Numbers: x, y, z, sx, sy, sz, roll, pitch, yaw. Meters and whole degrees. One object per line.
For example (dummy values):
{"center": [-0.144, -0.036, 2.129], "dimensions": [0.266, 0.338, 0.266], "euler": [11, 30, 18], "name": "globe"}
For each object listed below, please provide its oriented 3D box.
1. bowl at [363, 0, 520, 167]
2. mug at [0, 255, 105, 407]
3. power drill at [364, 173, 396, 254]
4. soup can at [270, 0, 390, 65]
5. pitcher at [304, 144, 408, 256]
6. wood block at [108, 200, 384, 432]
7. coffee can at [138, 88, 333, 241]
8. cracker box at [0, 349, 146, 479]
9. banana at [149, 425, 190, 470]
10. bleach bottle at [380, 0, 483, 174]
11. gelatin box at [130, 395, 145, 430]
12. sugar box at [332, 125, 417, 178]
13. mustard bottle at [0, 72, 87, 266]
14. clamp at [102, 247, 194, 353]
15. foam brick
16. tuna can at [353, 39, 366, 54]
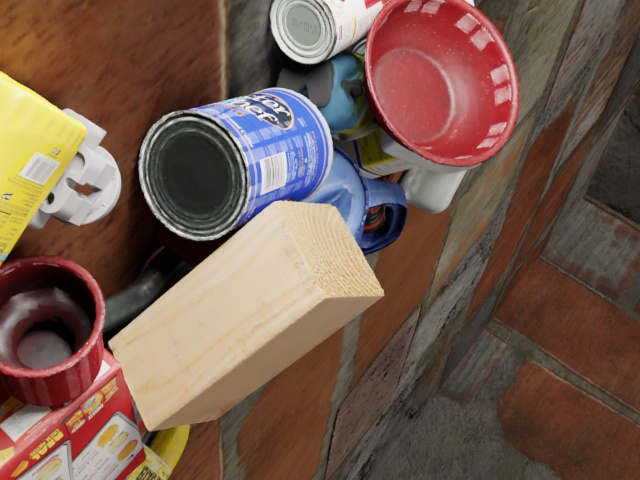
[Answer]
{"center": [0.096, -0.136, 0.938], "dimensions": [0.162, 0.162, 0.055], "euler": [-48, -167, -29], "name": "bowl"}
{"center": [-0.210, 0.073, 0.764], "dimensions": [0.117, 0.093, 0.081], "euler": [-18, 155, -16], "name": "mug"}
{"center": [0.092, -0.089, 1.325], "dimensions": [0.187, 0.057, 0.184], "euler": [-51, 154, -25], "name": "power drill"}
{"center": [0.012, -0.198, 0.913], "dimensions": [0.102, 0.068, 0.069], "euler": [-40, 156, -44], "name": "soup can"}
{"center": [-0.007, 0.001, 1.100], "dimensions": [0.145, 0.149, 0.243], "euler": [-53, 166, -15], "name": "pitcher"}
{"center": [-0.063, 0.063, 0.870], "dimensions": [0.206, 0.090, 0.090], "euler": [-39, 159, 27], "name": "wood block"}
{"center": [-0.066, -0.065, 0.872], "dimensions": [0.140, 0.103, 0.103], "euler": [-28, 147, -59], "name": "coffee can"}
{"center": [-0.234, 0.180, 0.882], "dimensions": [0.164, 0.072, 0.214], "euler": [-42, 160, -24], "name": "cracker box"}
{"center": [-0.204, 0.267, 1.213], "dimensions": [0.197, 0.037, 0.069], "euler": [-56, 146, -8], "name": "banana"}
{"center": [0.115, -0.198, 1.039], "dimensions": [0.068, 0.102, 0.251], "euler": [-18, -118, 53], "name": "bleach bottle"}
{"center": [-0.165, 0.148, 1.107], "dimensions": [0.073, 0.030, 0.089], "euler": [-23, 142, -62], "name": "gelatin box"}
{"center": [0.075, -0.097, 1.130], "dimensions": [0.093, 0.176, 0.048], "euler": [7, 72, -72], "name": "sugar box"}
{"center": [-0.217, -0.004, 0.629], "dimensions": [0.191, 0.058, 0.096], "euler": [-57, 168, -1], "name": "mustard bottle"}
{"center": [-0.155, 0.051, 0.942], "dimensions": [0.171, 0.039, 0.120], "euler": [-50, 170, -19], "name": "clamp"}
{"center": [-0.097, -0.009, 0.931], "dimensions": [0.052, 0.078, 0.051], "euler": [-36, 155, -49], "name": "foam brick"}
{"center": [0.070, -0.171, 1.096], "dimensions": [0.033, 0.086, 0.086], "euler": [-33, 151, -50], "name": "tuna can"}
